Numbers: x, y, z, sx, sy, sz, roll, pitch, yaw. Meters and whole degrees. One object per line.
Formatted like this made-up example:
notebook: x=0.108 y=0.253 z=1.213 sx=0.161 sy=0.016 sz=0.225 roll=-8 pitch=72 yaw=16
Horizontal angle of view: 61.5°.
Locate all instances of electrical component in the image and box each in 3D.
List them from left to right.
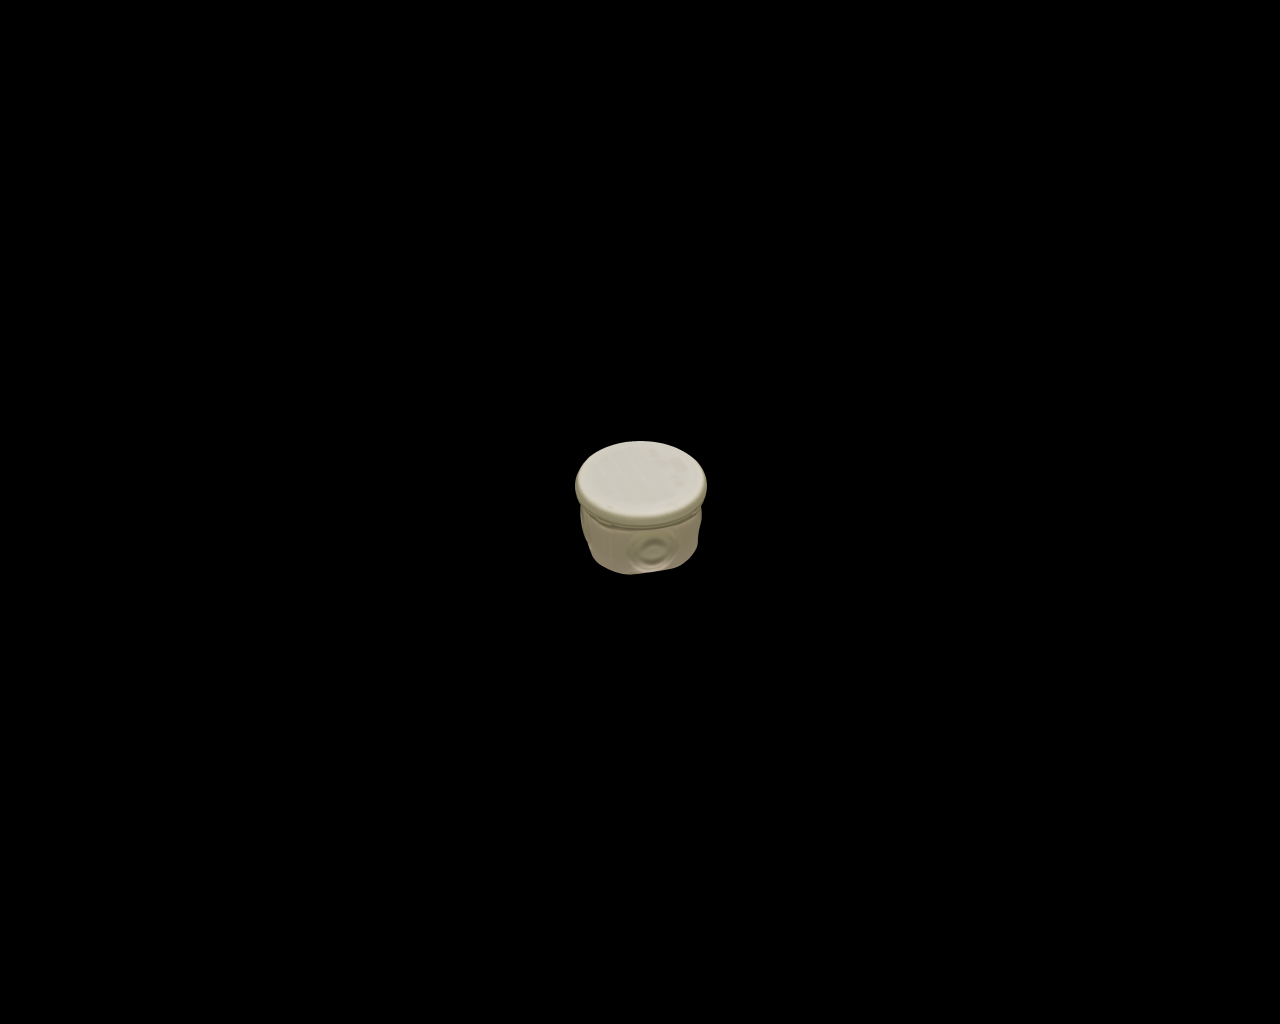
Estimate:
electrical component: x=0.001 y=-0.003 z=0.650 sx=0.080 sy=0.050 sz=0.080 roll=0 pitch=39 yaw=0
